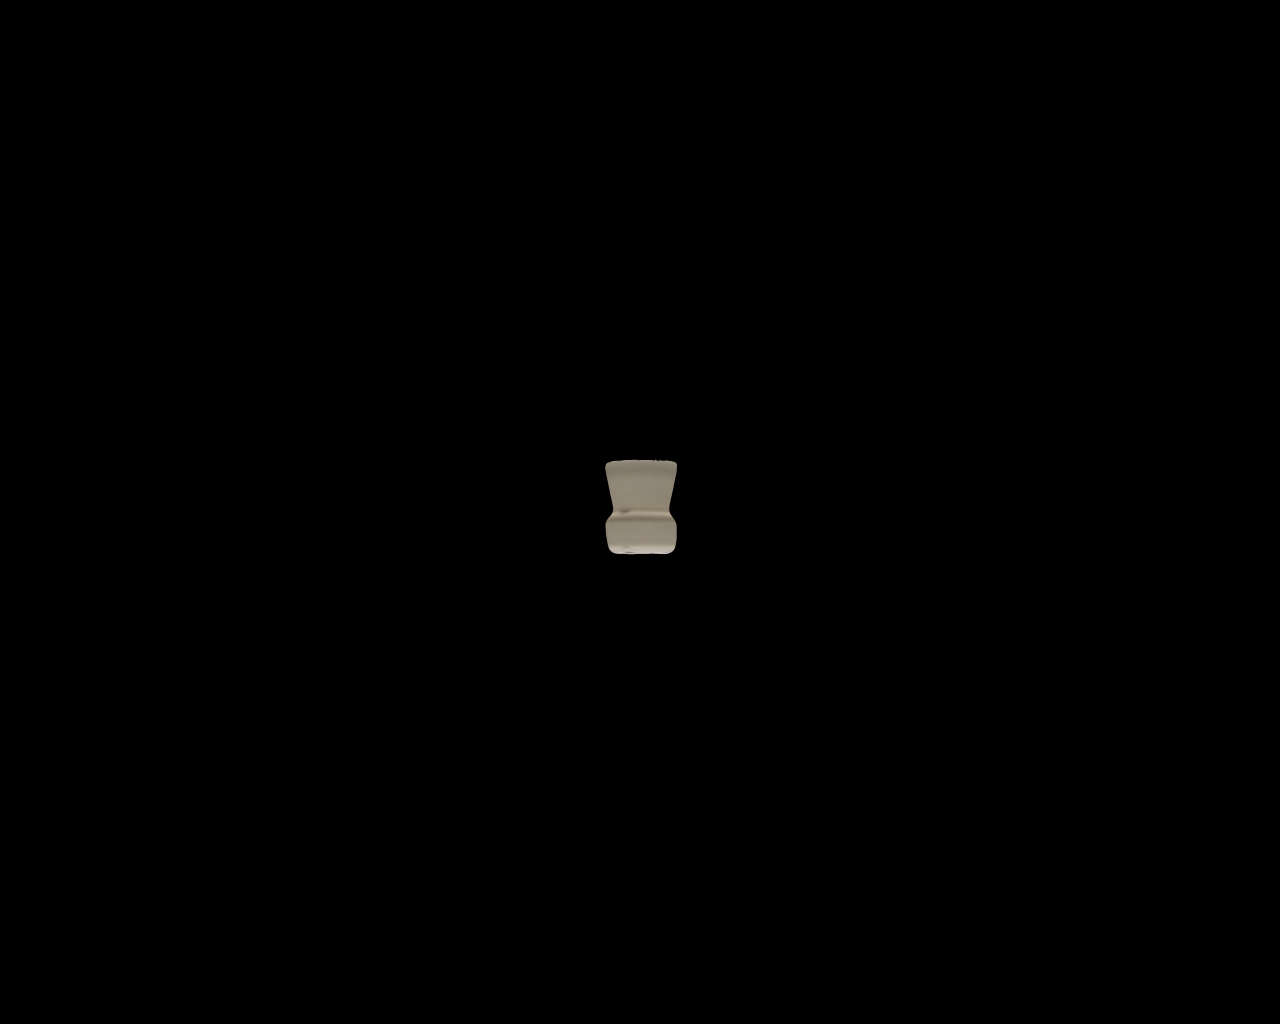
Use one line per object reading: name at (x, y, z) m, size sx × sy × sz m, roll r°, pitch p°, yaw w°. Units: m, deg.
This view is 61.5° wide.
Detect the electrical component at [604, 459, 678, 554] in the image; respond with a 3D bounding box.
electrical component at (0.001, -0.003, 0.650) m, size 0.045 × 0.055 × 0.045 m, roll 0°, pitch -3°, yaw 0°
